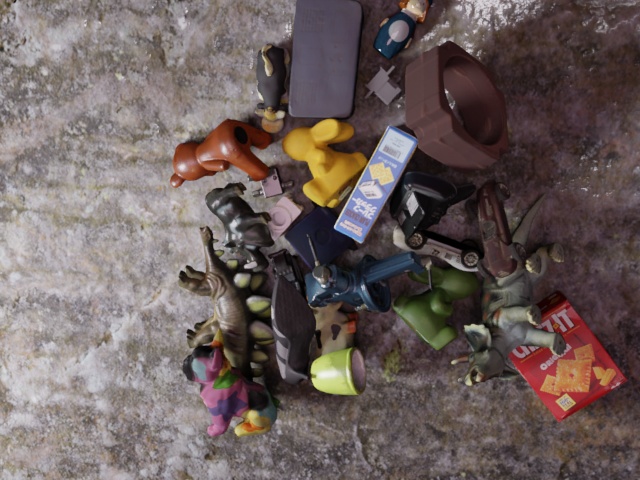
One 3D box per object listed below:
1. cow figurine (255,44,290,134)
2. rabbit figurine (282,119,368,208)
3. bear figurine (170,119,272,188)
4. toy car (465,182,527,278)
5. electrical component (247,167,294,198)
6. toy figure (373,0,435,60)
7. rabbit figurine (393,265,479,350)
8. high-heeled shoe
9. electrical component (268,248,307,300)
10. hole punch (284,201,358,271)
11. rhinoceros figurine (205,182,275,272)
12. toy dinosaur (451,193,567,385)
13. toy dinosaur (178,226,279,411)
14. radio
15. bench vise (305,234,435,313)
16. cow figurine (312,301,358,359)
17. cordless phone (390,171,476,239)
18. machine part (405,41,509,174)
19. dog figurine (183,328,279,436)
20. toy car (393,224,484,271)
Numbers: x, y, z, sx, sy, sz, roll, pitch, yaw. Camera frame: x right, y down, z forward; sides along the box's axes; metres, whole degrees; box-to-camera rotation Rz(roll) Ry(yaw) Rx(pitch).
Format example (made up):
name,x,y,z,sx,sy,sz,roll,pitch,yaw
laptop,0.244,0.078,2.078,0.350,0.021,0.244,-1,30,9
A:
name,x,y,z,sx,sy,sz,roll,pitch,yaw
cow figurine,-0.094,-0.296,1.064,0.068,0.098,0.167,-1,101,1
rabbit figurine,0.000,-0.168,1.072,0.173,0.122,0.162,42,112,17
bear figurine,-0.212,-0.165,1.110,0.196,0.120,0.132,-24,143,36
toy car,0.331,-0.023,1.030,0.053,0.202,0.089,15,147,-31
electrical component,-0.104,-0.123,1.139,0.094,0.021,0.063,-13,99,11
toy figure,0.166,-0.419,1.028,0.064,0.058,0.154,29,105,-39
rabbit figurine,0.243,0.115,1.114,0.170,0.121,0.159,-44,86,-5
high-heeled shoe,-0.068,0.187,1.120,0.086,0.145,0.248,-14,96,-22
electrical component,-0.063,0.084,1.127,0.048,0.074,0.119,-22,70,11
hole punch,-0.002,-0.003,1.119,0.116,0.092,0.142,-40,91,9
rhinoceros figurine,-0.155,-0.024,1.072,0.112,0.073,0.190,-31,104,3
toy dinosaur,0.371,0.112,1.058,0.131,0.405,0.192,31,150,-24
toy dinosaur,-0.189,0.185,1.174,0.199,0.105,0.470,-6,112,4
radio,0.012,-0.351,1.053,0.131,0.073,0.229,6,104,5
bench vise,0.098,0.069,1.039,0.241,0.129,0.223,-21,140,25
cow figurine,0.018,0.188,1.158,0.127,0.085,0.194,-2,106,6
cordless phone,0.234,-0.086,1.021,0.184,0.146,0.089,-19,68,-17
machine part,0.246,-0.235,0.969,0.087,0.201,0.201,-21,57,46
dog figurine,-0.183,0.295,1.120,0.192,0.108,0.219,-1,114,-3
toy car,0.246,0.015,1.093,0.202,0.073,0.056,20,111,3
